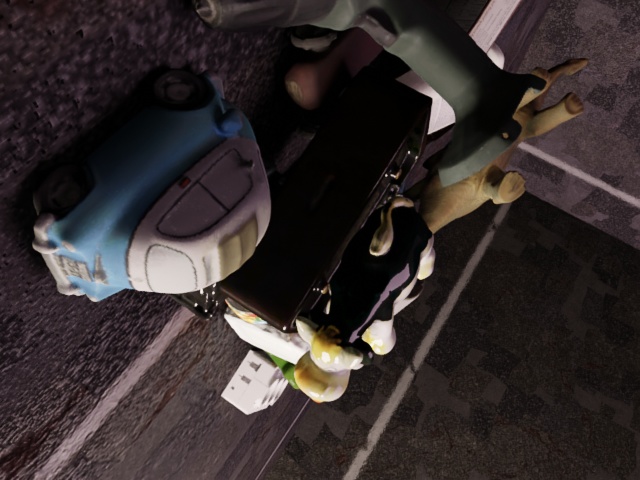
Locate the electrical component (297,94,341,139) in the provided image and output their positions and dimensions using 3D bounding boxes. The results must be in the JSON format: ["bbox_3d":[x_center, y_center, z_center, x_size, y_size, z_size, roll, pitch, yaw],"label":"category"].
[{"bbox_3d":[0.033,-0.130,0.578,0.102,0.045,0.078,16,102,-39],"label":"electrical component"}]

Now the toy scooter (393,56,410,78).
[{"bbox_3d":[0.151,-0.257,0.751,0.184,0.075,0.135,-49,163,-19],"label":"toy scooter"}]

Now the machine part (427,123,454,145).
[{"bbox_3d":[0.188,-0.209,0.879,0.179,0.056,0.179,-40,-171,7],"label":"machine part"}]

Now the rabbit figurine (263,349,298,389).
[{"bbox_3d":[-0.003,0.155,0.911,0.170,0.121,0.159,-39,166,-4],"label":"rabbit figurine"}]

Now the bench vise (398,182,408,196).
[{"bbox_3d":[0.122,-0.036,0.982,0.224,0.129,0.240,-90,-172,-78],"label":"bench vise"}]

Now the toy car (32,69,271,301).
[{"bbox_3d":[-0.085,-0.023,0.332,0.162,0.103,0.109,-52,164,-35],"label":"toy car"}]

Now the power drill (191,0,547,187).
[{"bbox_3d":[0.051,-0.137,0.377,0.232,0.207,0.086,-50,-176,-36],"label":"power drill"}]

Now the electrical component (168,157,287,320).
[{"bbox_3d":[-0.079,-0.011,0.476,0.115,0.058,0.134,-49,164,-44],"label":"electrical component"}]

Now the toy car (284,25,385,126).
[{"bbox_3d":[0.034,-0.192,0.502,0.202,0.053,0.089,-52,147,-29],"label":"toy car"}]

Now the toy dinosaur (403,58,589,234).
[{"bbox_3d":[0.206,-0.094,0.760,0.471,0.105,0.198,-44,-176,-6],"label":"toy dinosaur"}]

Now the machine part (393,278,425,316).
[{"bbox_3d":[0.064,0.079,0.717,0.079,0.079,0.243,-49,179,-38],"label":"machine part"}]

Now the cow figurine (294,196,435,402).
[{"bbox_3d":[0.034,0.049,0.430,0.167,0.068,0.098,-58,161,-18],"label":"cow figurine"}]

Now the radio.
[{"bbox_3d":[0.014,-0.027,0.492,0.229,0.073,0.131,-56,166,-5],"label":"radio"}]
